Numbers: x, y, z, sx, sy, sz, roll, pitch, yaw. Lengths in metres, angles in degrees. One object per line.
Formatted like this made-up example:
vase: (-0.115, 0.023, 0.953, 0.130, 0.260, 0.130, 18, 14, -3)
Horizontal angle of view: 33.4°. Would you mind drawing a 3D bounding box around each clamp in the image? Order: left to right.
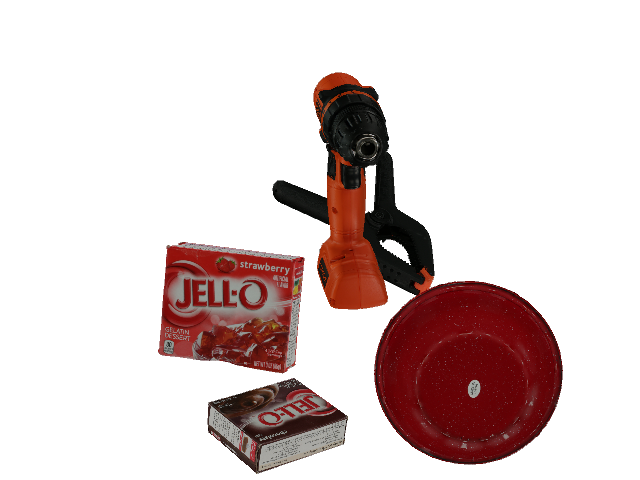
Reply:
clamp: (0.052, -0.017, 1.209, 0.164, 0.210, 0.036, -14, -38, -24)

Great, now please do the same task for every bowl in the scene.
bowl: (0.125, 0.117, 0.895, 0.162, 0.162, 0.055, 0, 6, 5)

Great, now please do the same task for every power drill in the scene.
power drill: (0.028, -0.040, 0.917, 0.057, 0.188, 0.184, -2, 22, -4)

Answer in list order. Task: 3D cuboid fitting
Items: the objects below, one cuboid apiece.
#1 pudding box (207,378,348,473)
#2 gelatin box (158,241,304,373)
pudding box: (-0.043, 0.183, 1.066, 0.113, 0.039, 0.090, -13, 27, -37)
gelatin box: (-0.058, 0.042, 0.691, 0.089, 0.073, 0.030, 7, 6, 14)
